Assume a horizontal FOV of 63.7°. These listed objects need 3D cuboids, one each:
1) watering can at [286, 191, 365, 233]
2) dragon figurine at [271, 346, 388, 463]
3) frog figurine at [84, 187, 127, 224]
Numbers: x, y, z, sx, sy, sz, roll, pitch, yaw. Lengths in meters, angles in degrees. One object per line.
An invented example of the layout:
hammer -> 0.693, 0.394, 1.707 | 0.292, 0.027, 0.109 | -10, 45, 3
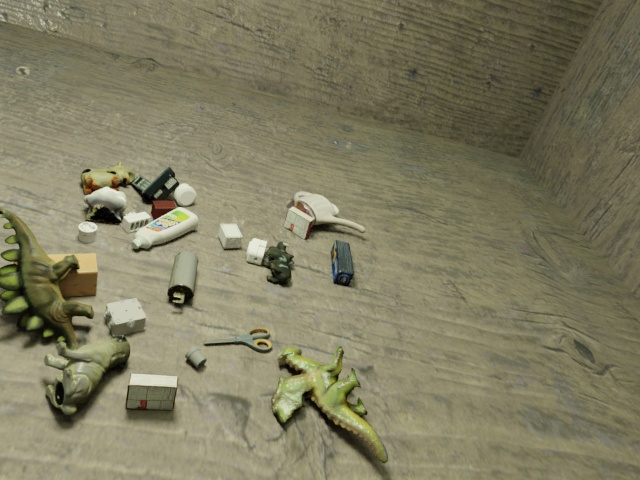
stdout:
watering can -> 0.006, -0.107, 2.131 | 0.351, 0.102, 0.226 | 34, 33, 27
dragon figurine -> -0.006, 0.422, 1.353 | 0.243, 0.119, 0.419 | -12, 38, -14
frog figurine -> -0.742, -0.143, 1.791 | 0.137, 0.119, 0.163 | -7, 47, -6
